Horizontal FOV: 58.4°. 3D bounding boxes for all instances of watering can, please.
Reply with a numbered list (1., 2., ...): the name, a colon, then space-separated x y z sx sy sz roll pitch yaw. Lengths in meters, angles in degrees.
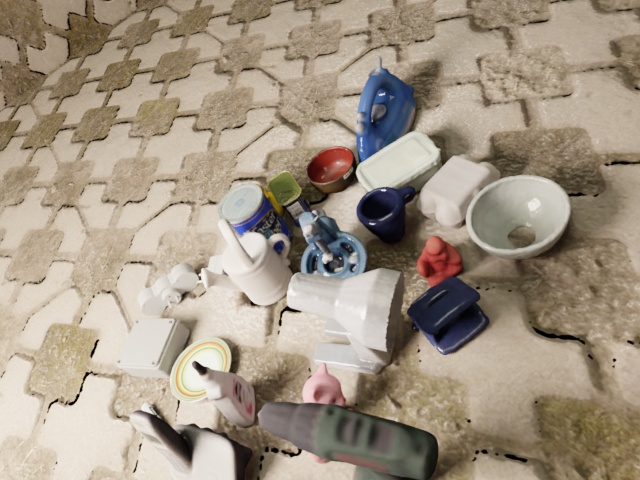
1. watering can: -0.142 0.039 1.089 0.100 0.195 0.173 28 70 42

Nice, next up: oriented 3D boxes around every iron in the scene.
1. iron: 0.120 -0.270 1.243 0.118 0.142 0.258 2 54 30

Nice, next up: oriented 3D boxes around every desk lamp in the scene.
1. desk lamp: 0.051 0.125 0.896 0.202 0.214 0.118 0 54 29

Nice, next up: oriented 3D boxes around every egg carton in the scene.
1. egg carton: 0.258 -0.091 1.066 0.150 0.070 0.107 -46 46 -12

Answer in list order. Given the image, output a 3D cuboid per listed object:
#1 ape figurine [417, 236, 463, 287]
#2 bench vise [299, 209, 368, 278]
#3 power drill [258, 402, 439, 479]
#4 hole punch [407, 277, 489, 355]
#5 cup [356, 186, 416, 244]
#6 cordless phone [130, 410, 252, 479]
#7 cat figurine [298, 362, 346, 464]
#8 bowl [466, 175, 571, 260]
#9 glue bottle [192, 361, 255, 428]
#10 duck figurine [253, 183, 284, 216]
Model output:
1. ape figurine: 0.202 0.028 0.980 0.077 0.092 0.076 2 55 30
2. bench vise: 0.000 0.011 1.016 0.121 0.220 0.206 -38 45 -5
3. power drill: 0.053 0.284 0.764 0.228 0.209 0.075 -1 53 28
4. hole punch: 0.196 0.111 0.914 0.109 0.091 0.100 -37 45 -3
5. cup: 0.136 -0.046 1.078 0.118 0.095 0.091 -31 45 2
6. cordless phone: -0.204 0.326 0.888 0.147 0.186 0.094 0 54 29
7. cat figurine: -0.002 0.261 0.879 0.067 0.118 0.128 19 64 39
8. bowl: 0.336 -0.026 0.964 0.167 0.075 0.167 -15 47 17
9. glue bottle: -0.161 0.243 0.942 0.037 0.174 0.078 -22 46 11
10. duck figurine: -0.136 -0.092 1.274 0.077 0.086 0.104 -45 46 -12
